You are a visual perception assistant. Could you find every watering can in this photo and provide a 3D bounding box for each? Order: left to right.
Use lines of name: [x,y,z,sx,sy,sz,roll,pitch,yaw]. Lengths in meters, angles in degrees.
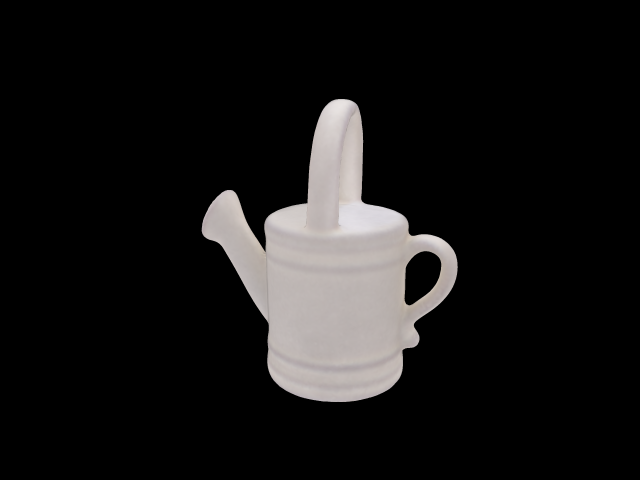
watering can: [0.003,0.002,0.398,0.173,0.194,0.101,-2,16,-5]
